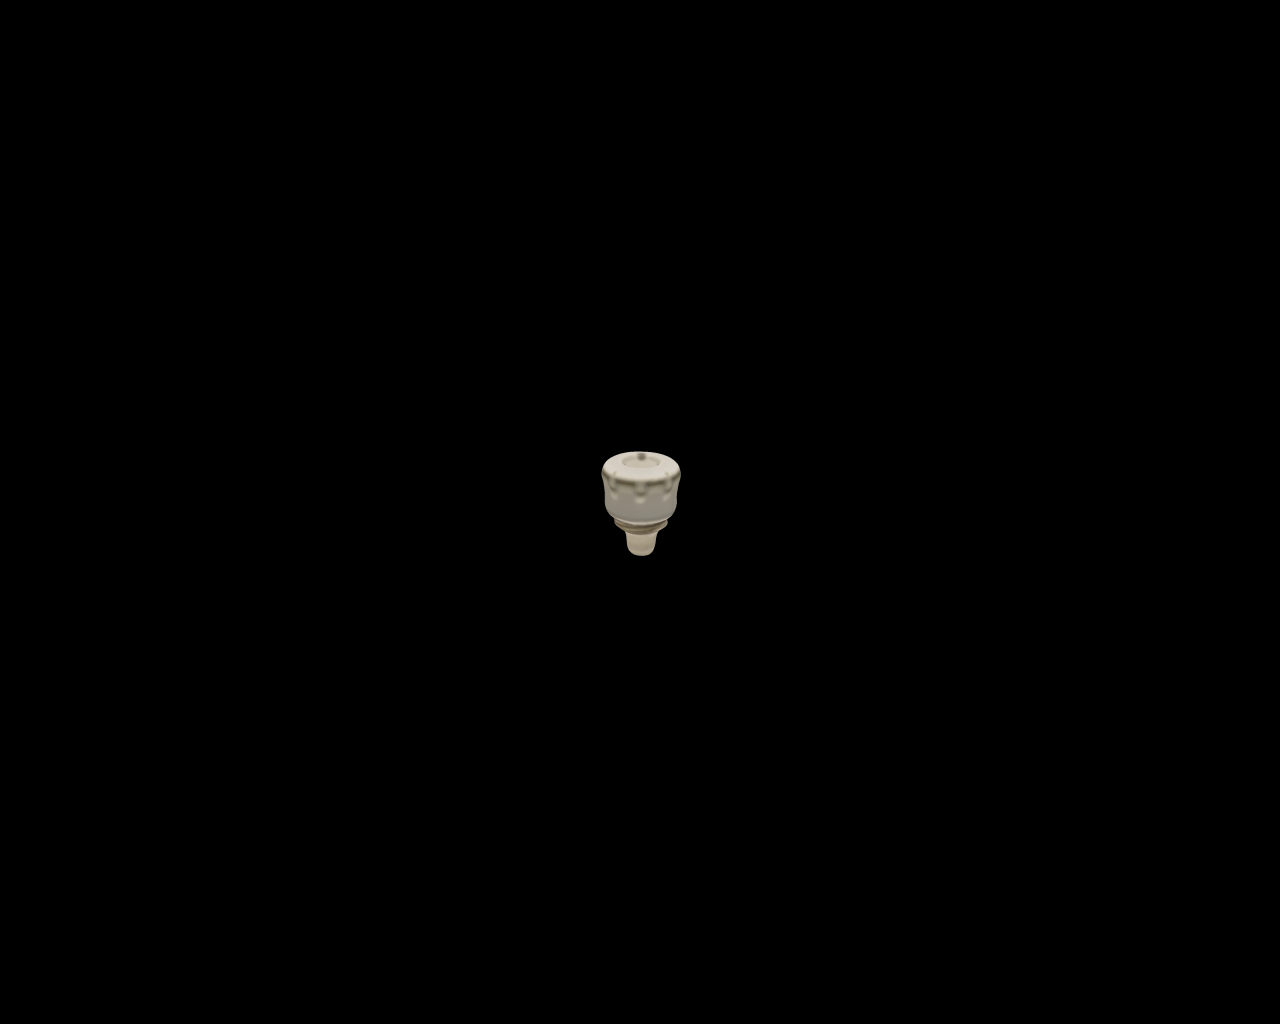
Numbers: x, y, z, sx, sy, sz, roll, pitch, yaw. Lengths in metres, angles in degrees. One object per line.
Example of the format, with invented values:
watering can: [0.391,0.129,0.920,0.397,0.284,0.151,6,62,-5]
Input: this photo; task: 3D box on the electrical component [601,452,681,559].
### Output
electrical component: [0.001,-0.003,0.650,0.048,0.062,0.048,0,22,0]
